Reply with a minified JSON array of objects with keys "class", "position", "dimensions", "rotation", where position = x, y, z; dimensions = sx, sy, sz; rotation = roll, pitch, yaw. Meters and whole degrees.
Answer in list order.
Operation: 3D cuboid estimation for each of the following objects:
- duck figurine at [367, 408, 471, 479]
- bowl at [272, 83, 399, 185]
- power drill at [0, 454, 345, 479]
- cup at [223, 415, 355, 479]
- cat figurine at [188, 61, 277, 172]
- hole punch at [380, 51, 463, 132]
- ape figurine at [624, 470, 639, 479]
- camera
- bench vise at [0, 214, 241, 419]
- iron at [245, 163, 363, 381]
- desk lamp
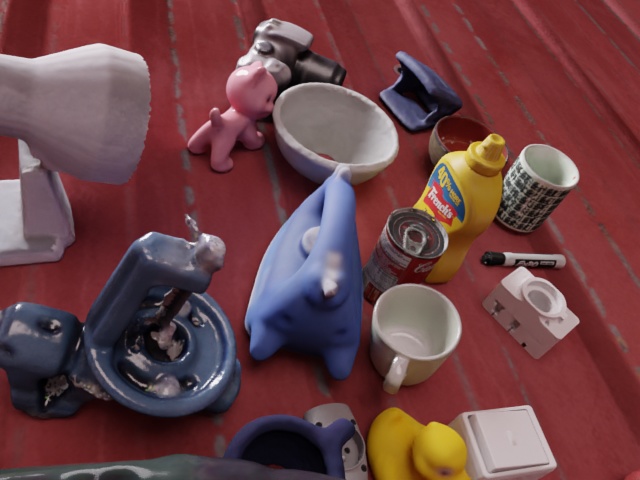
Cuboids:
[{"class":"duck figurine","position":[0.092,0.187,0.500],"dimensions":[0.078,0.086,0.104],"rotation":[-20,61,-33]},{"class":"bowl","position":[0.013,-0.124,0.742],"dimensions":[0.168,0.074,0.167],"rotation":[11,48,-12]},{"class":"power drill","position":[-0.106,0.186,0.343],"dimensions":[0.230,0.208,0.075],"rotation":[6,49,-15]},{"class":"cup","position":[-0.027,0.189,0.448],"dimensions":[0.118,0.095,0.091],"rotation":[-28,65,-36]},{"class":"cat figurine","position":[-0.099,-0.165,0.706],"dimensions":[0.067,0.117,0.128],"rotation":[33,48,9]},{"class":"hole punch","position":[0.162,-0.234,0.880],"dimensions":[0.101,0.091,0.108],"rotation":[-18,59,-31]},{"class":"ape figurine","position":[0.330,0.247,0.534],"dimensions":[0.078,0.092,0.076],"rotation":[17,47,-6]},{"class":"camera","position":[-0.036,-0.235,0.801],"dimensions":[0.137,0.101,0.143],"rotation":[21,47,-2]},{"class":"bench vise","position":[-0.149,0.071,0.417],"dimensions":[0.208,0.219,0.121],"rotation":[-6,54,-24]},{"class":"iron","position":[0.005,0.002,0.587],"dimensions":[0.119,0.141,0.258],"rotation":[15,48,-7]},{"class":"desk lamp","position":[-0.260,-0.076,0.505],"dimensions":[0.204,0.213,0.117],"rotation":[-7,54,-25]}]
